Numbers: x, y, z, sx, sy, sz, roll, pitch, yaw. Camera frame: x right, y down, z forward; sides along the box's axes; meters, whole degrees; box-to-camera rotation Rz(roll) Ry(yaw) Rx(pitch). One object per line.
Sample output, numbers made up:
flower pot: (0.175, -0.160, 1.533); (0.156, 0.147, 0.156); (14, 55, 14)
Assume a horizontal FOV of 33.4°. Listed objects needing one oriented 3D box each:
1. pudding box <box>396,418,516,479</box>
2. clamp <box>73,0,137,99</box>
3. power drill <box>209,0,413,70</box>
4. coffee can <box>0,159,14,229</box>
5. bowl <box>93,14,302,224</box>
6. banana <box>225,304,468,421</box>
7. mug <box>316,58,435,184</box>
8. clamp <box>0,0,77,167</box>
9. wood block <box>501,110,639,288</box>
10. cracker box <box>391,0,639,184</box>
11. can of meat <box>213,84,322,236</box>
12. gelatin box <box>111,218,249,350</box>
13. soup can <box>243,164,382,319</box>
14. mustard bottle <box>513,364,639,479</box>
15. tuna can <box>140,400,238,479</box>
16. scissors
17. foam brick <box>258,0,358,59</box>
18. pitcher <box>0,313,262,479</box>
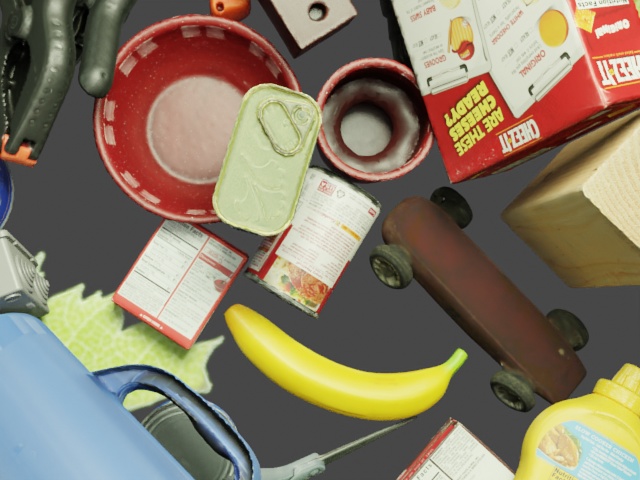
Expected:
pudding box: (0.117, 0.211, 0.844); (0.113, 0.039, 0.090); (43, 84, 1)
clamp: (-0.164, -0.174, 0.813); (0.039, 0.120, 0.171); (30, 82, -42)
power drill: (0.003, -0.213, 0.850); (0.187, 0.057, 0.184); (-5, 84, -7)
coffee can: (-0.289, -0.042, 0.777); (0.102, 0.140, 0.103); (0, 87, -4)
bowl: (-0.093, -0.091, 0.836); (0.162, 0.055, 0.162); (0, 87, -4)
banana: (0.016, 0.104, 0.846); (0.197, 0.037, 0.069); (12, 64, -5)
mug: (0.050, -0.092, 0.833); (0.117, 0.081, 0.093); (-24, 89, -5)
clamp: (-0.216, -0.160, 0.793); (0.036, 0.165, 0.210); (14, 84, -44)
wood block: (0.216, -0.027, 0.779); (0.090, 0.206, 0.091); (45, 85, -1)
cracker box: (0.129, -0.167, 0.741); (0.072, 0.164, 0.214); (-14, 83, -32)
can of meat: (-0.038, -0.053, 0.767); (0.057, 0.084, 0.102); (16, 86, -3)
gelatin box: (-0.109, 0.030, 0.841); (0.073, 0.030, 0.089); (33, 85, -1)
soup can: (-0.005, 0.001, 0.831); (0.068, 0.068, 0.102); (31, 85, -2)
mustard bottle: (0.193, 0.179, 0.802); (0.096, 0.058, 0.191); (31, 82, 4)
tuna can: (-0.104, 0.166, 0.832); (0.086, 0.034, 0.086); (0, 87, -4)
scissors: (-0.019, 0.190, 0.838); (0.201, 0.096, 0.016); (-12, 54, -31)
foam brick: (-0.016, -0.183, 0.792); (0.053, 0.051, 0.078); (-33, 94, -5)
pitcher: (-0.167, 0.157, 0.747); (0.243, 0.148, 0.145); (43, 124, 26)
